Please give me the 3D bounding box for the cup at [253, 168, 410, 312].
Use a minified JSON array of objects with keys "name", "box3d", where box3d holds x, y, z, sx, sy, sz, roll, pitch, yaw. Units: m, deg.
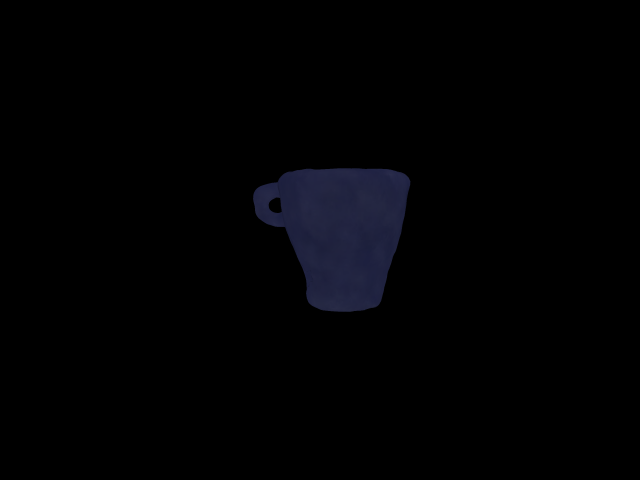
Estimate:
[{"name":"cup","box3d":[0.004,0.001,0.400,0.117,0.095,0.092,0,0,25]}]
